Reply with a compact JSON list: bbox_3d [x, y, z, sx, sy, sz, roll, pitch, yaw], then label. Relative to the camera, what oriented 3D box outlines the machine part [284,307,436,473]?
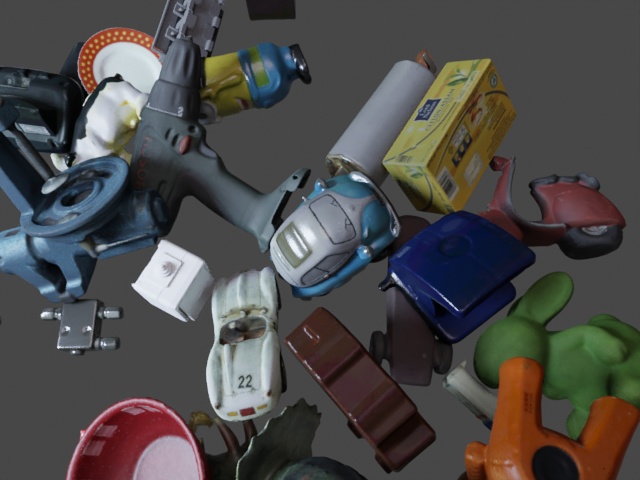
[{"bbox_3d":[0.034,0.145,0.524,0.056,0.179,0.179,-39,74,-11],"label":"machine part"}]

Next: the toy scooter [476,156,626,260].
[{"bbox_3d":[0.263,-0.043,0.646,0.184,0.075,0.135,-3,68,4],"label":"toy scooter"}]

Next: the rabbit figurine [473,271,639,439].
[{"bbox_3d":[0.246,0.113,0.555,0.170,0.121,0.159,10,60,-3],"label":"rabbit figurine"}]

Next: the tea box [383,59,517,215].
[{"bbox_3d":[0.161,-0.125,0.654,0.068,0.098,0.169,13,62,48],"label":"tea box"}]

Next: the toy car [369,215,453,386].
[{"bbox_3d":[0.102,0.065,0.614,0.089,0.053,0.202,7,65,-6],"label":"toy car"}]

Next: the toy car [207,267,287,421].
[{"bbox_3d":[-0.077,0.096,0.563,0.074,0.056,0.202,-13,37,2],"label":"toy car"}]

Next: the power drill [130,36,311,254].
[{"bbox_3d":[-0.118,-0.092,0.624,0.207,0.086,0.232,24,99,-4],"label":"power drill"}]

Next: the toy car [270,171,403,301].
[{"bbox_3d":[-0.001,-0.002,0.589,0.161,0.103,0.109,-39,71,24],"label":"toy car"}]

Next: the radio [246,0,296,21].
[{"bbox_3d":[-0.069,-0.435,0.762,0.073,0.131,0.229,1,69,1],"label":"radio"}]

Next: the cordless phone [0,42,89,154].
[{"bbox_3d":[-0.374,-0.209,0.716,0.147,0.088,0.184,8,58,3],"label":"cordless phone"}]

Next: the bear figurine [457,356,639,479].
[{"bbox_3d":[0.184,0.212,0.493,0.120,0.195,0.132,22,60,13],"label":"bear figurine"}]

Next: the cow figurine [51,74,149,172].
[{"bbox_3d":[-0.275,-0.122,0.665,0.098,0.068,0.167,35,89,11],"label":"cow figurine"}]

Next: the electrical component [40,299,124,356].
[{"bbox_3d":[-0.275,0.100,0.617,0.094,0.021,0.063,0,70,0],"label":"electrical component"}]

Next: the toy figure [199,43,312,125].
[{"bbox_3d":[-0.105,-0.209,0.705,0.180,0.082,0.089,-22,59,-3],"label":"toy figure"}]

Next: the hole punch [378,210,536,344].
[{"bbox_3d":[0.144,0.029,0.560,0.142,0.092,0.116,-35,68,-14],"label":"hole punch"}]

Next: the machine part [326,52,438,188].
[{"bbox_3d":[0.083,-0.141,0.680,0.079,0.079,0.243,32,71,11],"label":"machine part"}]

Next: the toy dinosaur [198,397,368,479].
[{"bbox_3d":[0.009,0.243,0.421,0.131,0.405,0.192,-4,88,-29],"label":"toy dinosaur"}]

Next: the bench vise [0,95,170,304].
[{"bbox_3d":[-0.286,-0.045,0.552,0.224,0.240,0.129,-7,44,17],"label":"bench vise"}]
